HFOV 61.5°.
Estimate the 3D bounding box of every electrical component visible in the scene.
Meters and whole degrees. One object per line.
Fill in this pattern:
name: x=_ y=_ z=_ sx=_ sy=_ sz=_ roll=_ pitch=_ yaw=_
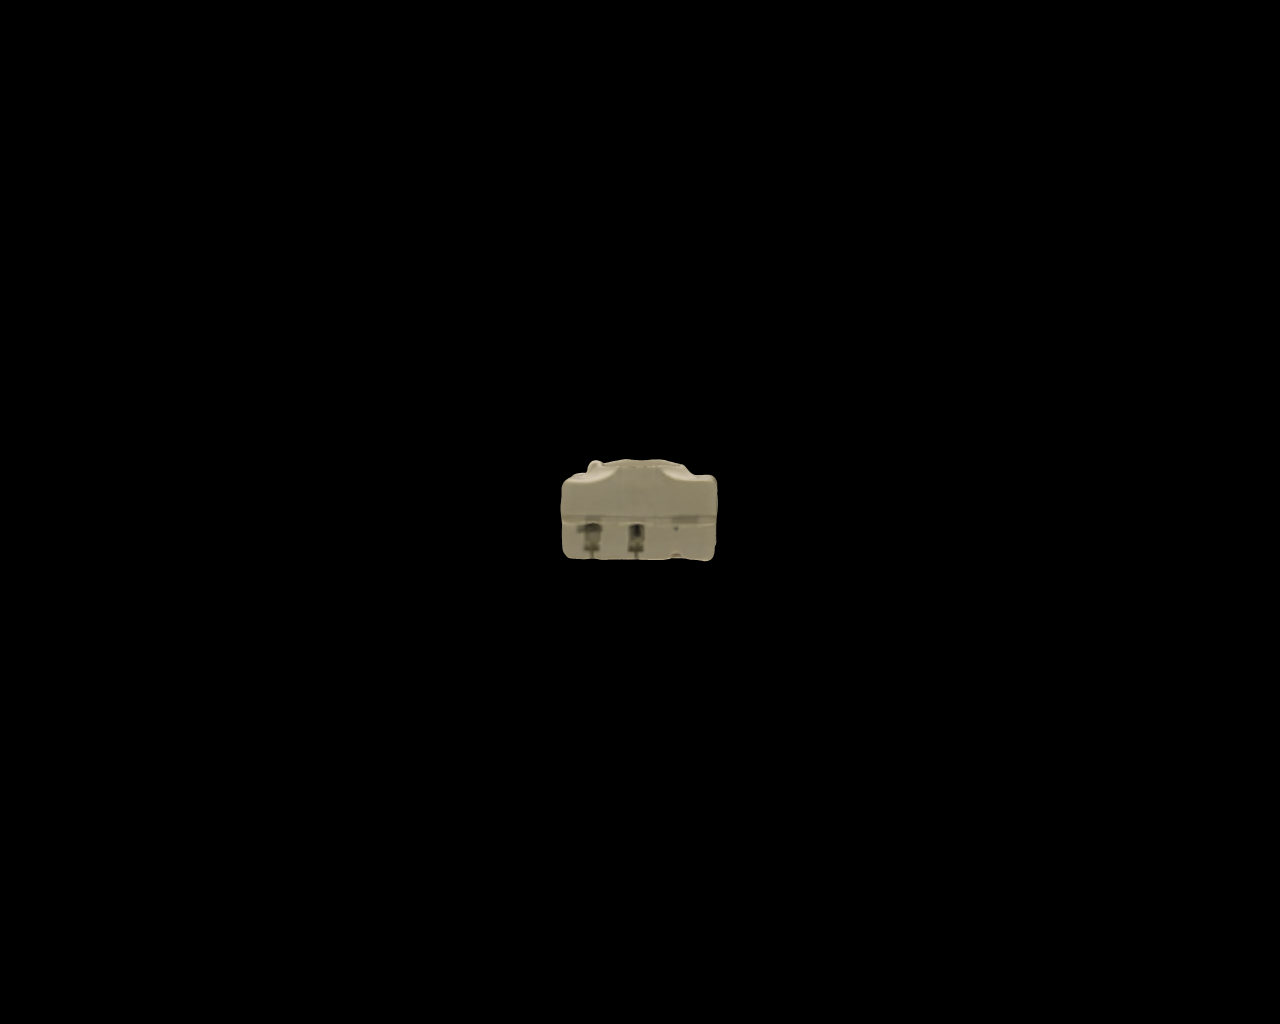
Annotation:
electrical component: x=0.001 y=-0.003 z=0.650 sx=0.089 sy=0.055 sz=0.050 roll=1 pitch=8 yaw=5
